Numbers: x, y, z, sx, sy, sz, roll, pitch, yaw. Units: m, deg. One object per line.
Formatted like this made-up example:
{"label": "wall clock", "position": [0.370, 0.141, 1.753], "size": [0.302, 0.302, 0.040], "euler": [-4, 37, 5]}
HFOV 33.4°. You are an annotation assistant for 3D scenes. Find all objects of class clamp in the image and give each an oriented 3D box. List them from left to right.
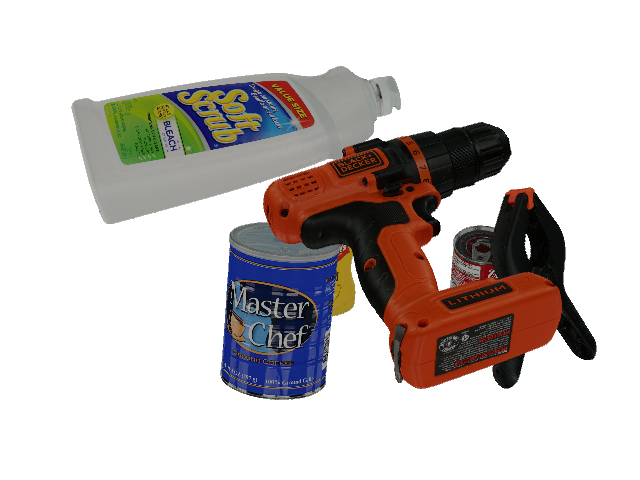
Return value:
{"label": "clamp", "position": [0.180, 0.043, 0.930], "size": [0.120, 0.171, 0.039], "euler": [-23, 7, -40]}

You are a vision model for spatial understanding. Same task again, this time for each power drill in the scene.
{"label": "power drill", "position": [0.076, -0.001, 0.695], "size": [0.184, 0.057, 0.188], "euler": [-19, 44, -14]}

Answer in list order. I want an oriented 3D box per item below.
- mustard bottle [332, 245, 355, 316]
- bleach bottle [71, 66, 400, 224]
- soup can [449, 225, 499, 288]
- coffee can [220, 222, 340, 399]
{"label": "mustard bottle", "position": [0.003, 0.008, 1.427], "size": [0.096, 0.192, 0.058], "euler": [-5, 26, -18]}
{"label": "bleach bottle", "position": [-0.062, -0.092, 0.846], "size": [0.250, 0.102, 0.068], "euler": [-16, -32, -7]}
{"label": "soup can", "position": [0.184, 0.043, 1.238], "size": [0.068, 0.102, 0.068], "euler": [0, 38, 0]}
{"label": "coffee can", "position": [-0.039, 0.064, 1.001], "size": [0.103, 0.140, 0.103], "euler": [5, 17, -2]}
